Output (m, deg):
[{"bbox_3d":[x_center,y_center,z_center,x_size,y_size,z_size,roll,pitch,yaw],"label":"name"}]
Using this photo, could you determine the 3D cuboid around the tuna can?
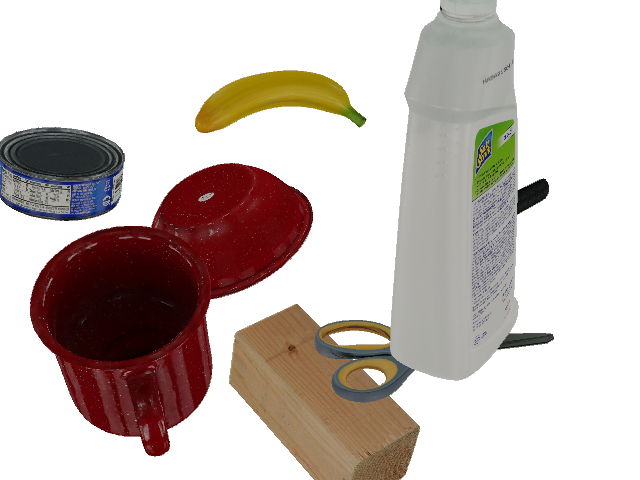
[{"bbox_3d":[-0.179,-0.046,0.737,0.086,0.034,0.086,8,27,-4],"label":"tuna can"}]

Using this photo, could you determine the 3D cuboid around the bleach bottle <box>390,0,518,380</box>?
[{"bbox_3d":[0.087,-0.040,0.651,0.068,0.251,0.102,17,37,26],"label":"bleach bottle"}]

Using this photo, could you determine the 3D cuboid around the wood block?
[{"bbox_3d":[0.000,0.176,1.147,0.090,0.090,0.206,-23,51,-32],"label":"wood block"}]

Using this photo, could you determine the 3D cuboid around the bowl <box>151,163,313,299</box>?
[{"bbox_3d":[-0.091,-0.020,0.950,0.162,0.055,0.162,-16,36,12],"label":"bowl"}]

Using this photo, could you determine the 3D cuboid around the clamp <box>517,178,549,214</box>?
[{"bbox_3d":[0.162,-0.034,1.151,0.120,0.039,0.171,24,49,22],"label":"clamp"}]

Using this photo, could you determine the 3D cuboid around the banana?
[{"bbox_3d":[-0.046,-0.146,1.103,0.197,0.037,0.070,-7,48,-29],"label":"banana"}]

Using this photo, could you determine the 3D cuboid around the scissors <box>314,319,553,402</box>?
[{"bbox_3d":[0.093,0.101,0.882,0.202,0.016,0.096,5,39,5],"label":"scissors"}]

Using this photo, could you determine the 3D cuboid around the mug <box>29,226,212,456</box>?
[{"bbox_3d":[-0.098,0.062,0.571,0.093,0.117,0.081,-16,-39,-12],"label":"mug"}]
